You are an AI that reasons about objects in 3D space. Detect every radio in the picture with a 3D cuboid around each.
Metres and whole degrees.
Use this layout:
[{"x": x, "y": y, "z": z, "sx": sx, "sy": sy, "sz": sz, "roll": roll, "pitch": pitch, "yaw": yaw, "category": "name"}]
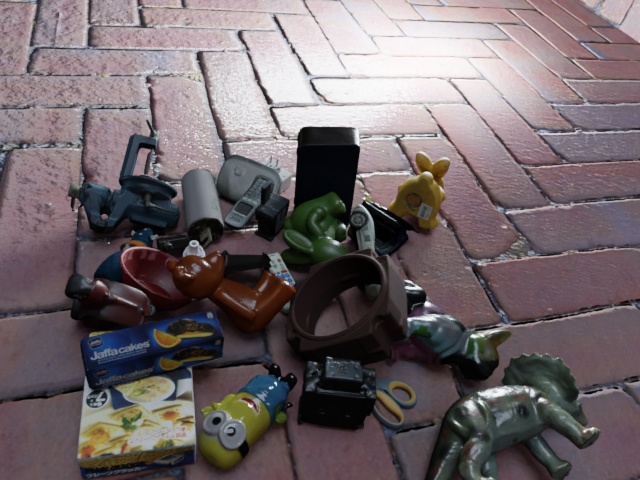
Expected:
[{"x": 0.010, "y": -0.132, "z": 1.167, "sx": 0.131, "sy": 0.229, "sz": 0.073, "roll": 3, "pitch": 43, "yaw": -3, "category": "radio"}]

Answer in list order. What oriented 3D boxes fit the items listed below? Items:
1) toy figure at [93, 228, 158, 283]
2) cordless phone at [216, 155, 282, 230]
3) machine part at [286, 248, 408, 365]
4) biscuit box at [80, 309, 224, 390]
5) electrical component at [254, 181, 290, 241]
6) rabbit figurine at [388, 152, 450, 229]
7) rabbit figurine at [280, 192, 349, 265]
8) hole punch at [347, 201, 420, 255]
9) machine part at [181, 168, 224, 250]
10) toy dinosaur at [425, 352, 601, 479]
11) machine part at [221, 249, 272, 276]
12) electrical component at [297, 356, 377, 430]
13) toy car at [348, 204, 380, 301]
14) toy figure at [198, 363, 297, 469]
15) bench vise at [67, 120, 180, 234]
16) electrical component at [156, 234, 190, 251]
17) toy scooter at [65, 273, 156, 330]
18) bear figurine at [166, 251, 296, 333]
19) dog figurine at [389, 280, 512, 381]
[{"x": -0.369, "y": 0.033, "z": 1.031, "sx": 0.064, "sy": 0.057, "sz": 0.154, "roll": 32, "pitch": 40, "yaw": 0, "category": "toy figure"}, {"x": -0.182, "y": -0.096, "z": 1.193, "sx": 0.147, "sy": 0.088, "sz": 0.184, "roll": 23, "pitch": 48, "yaw": 12, "category": "cordless phone"}, {"x": 0.046, "y": 0.119, "z": 0.939, "sx": 0.201, "sy": 0.087, "sz": 0.201, "roll": -18, "pitch": 40, "yaw": 22, "category": "machine part"}, {"x": -0.251, "y": 0.165, "z": 0.817, "sx": 0.203, "sy": 0.059, "sz": 0.063, "roll": -11, "pitch": 47, "yaw": -24, "category": "biscuit box"}, {"x": -0.102, "y": -0.066, "z": 1.150, "sx": 0.048, "sy": 0.119, "sz": 0.075, "roll": 25, "pitch": 42, "yaw": 14, "category": "electrical component"}, {"x": 0.248, "y": -0.127, "z": 1.288, "sx": 0.122, "sy": 0.162, "sz": 0.173, "roll": 16, "pitch": 24, "yaw": 22, "category": "rabbit figurine"}, {"x": -0.002, "y": -0.003, "z": 1.102, "sx": 0.159, "sy": 0.121, "sz": 0.170, "roll": -8, "pitch": 43, "yaw": -17, "category": "rabbit figurine"}, {"x": 0.136, "y": -0.023, "z": 1.195, "sx": 0.142, "sy": 0.092, "sz": 0.115, "roll": 32, "pitch": 15, "yaw": 24, "category": "hole punch"}, {"x": -0.254, "y": -0.075, "z": 1.155, "sx": 0.079, "sy": 0.079, "sz": 0.243, "roll": -4, "pitch": 44, "yaw": -16, "category": "machine part"}, {"x": 0.282, "y": 0.299, "z": 0.860, "sx": 0.405, "sy": 0.131, "sz": 0.192, "roll": -11, "pitch": 35, "yaw": -17, "category": "toy dinosaur"}, {"x": -0.163, "y": 0.049, "z": 1.054, "sx": 0.139, "sy": 0.039, "sz": 0.084, "roll": -4, "pitch": 36, "yaw": 16, "category": "machine part"}, {"x": 0.027, "y": 0.240, "z": 0.844, "sx": 0.115, "sy": 0.134, "sz": 0.058, "roll": 5, "pitch": 42, "yaw": -4, "category": "electrical component"}, {"x": 0.095, "y": 0.024, "z": 1.093, "sx": 0.056, "sy": 0.073, "sz": 0.202, "roll": -8, "pitch": 68, "yaw": -2, "category": "toy car"}, {"x": -0.107, "y": 0.270, "z": 0.824, "sx": 0.082, "sy": 0.089, "sz": 0.180, "roll": 5, "pitch": 25, "yaw": 33, "category": "toy figure"}, {"x": -0.393, "y": -0.124, "z": 1.116, "sx": 0.224, "sy": 0.129, "sz": 0.240, "roll": 11, "pitch": 74, "yaw": -11, "category": "bench vise"}, {"x": -0.292, "y": 0.005, "z": 1.072, "sx": 0.063, "sy": 0.021, "sz": 0.094, "roll": -10, "pitch": 12, "yaw": -21, "category": "electrical component"}, {"x": -0.341, "y": 0.110, "z": 0.886, "sx": 0.135, "sy": 0.184, "sz": 0.075, "roll": 18, "pitch": 66, "yaw": -13, "category": "toy scooter"}, {"x": -0.162, "y": 0.072, "z": 0.946, "sx": 0.195, "sy": 0.120, "sz": 0.132, "roll": 43, "pitch": 78, "yaw": -18, "category": "bear figurine"}, {"x": 0.232, "y": 0.167, "z": 0.992, "sx": 0.219, "sy": 0.108, "sz": 0.192, "roll": 8, "pitch": 40, "yaw": -10, "category": "dog figurine"}]
